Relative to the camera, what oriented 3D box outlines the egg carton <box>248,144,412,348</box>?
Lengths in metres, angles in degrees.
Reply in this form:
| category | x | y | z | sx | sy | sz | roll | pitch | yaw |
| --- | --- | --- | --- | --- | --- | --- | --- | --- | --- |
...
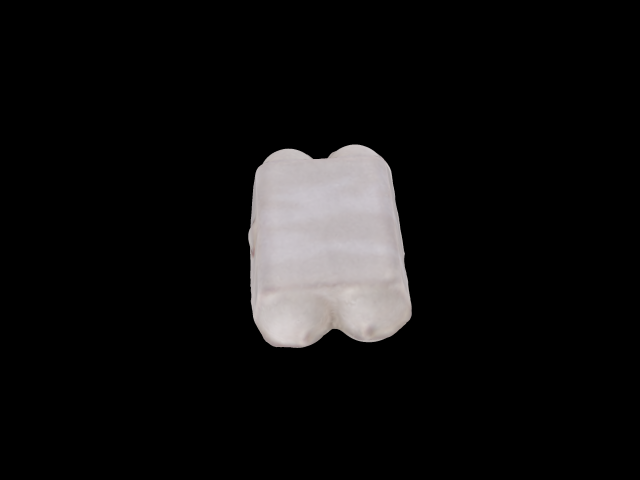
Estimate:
| category | x | y | z | sx | sy | sz | roll | pitch | yaw |
| --- | --- | --- | --- | --- | --- | --- | --- | --- | --- |
| egg carton | 0.004 | 0.001 | 0.400 | 0.107 | 0.069 | 0.150 | -4 | 62 | -2 |
